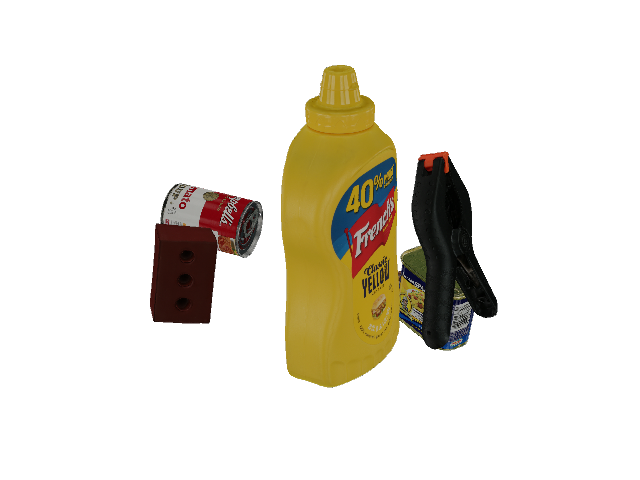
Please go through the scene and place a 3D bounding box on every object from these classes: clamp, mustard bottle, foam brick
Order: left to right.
[{"bbox_3d":[-0.124,0.029,0.960,0.053,0.078,0.051,3,14,-13],"label":"foam brick"},{"bbox_3d":[0.013,-0.013,0.656,0.058,0.192,0.096,14,30,31],"label":"mustard bottle"},{"bbox_3d":[0.110,0.010,0.951,0.039,0.171,0.120,-11,14,30],"label":"clamp"}]

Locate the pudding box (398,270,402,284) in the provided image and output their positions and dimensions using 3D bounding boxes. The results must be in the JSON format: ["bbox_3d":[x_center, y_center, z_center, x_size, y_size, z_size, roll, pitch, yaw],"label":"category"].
[{"bbox_3d":[0.131,0.077,1.576,0.113,0.039,0.090,-15,23,-20],"label":"pudding box"}]

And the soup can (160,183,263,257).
[{"bbox_3d":[-0.127,-0.024,1.251,0.102,0.068,0.068,14,4,18],"label":"soup can"}]

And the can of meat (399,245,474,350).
[{"bbox_3d":[0.135,0.068,1.245,0.057,0.084,0.102,-19,41,-33],"label":"can of meat"}]
